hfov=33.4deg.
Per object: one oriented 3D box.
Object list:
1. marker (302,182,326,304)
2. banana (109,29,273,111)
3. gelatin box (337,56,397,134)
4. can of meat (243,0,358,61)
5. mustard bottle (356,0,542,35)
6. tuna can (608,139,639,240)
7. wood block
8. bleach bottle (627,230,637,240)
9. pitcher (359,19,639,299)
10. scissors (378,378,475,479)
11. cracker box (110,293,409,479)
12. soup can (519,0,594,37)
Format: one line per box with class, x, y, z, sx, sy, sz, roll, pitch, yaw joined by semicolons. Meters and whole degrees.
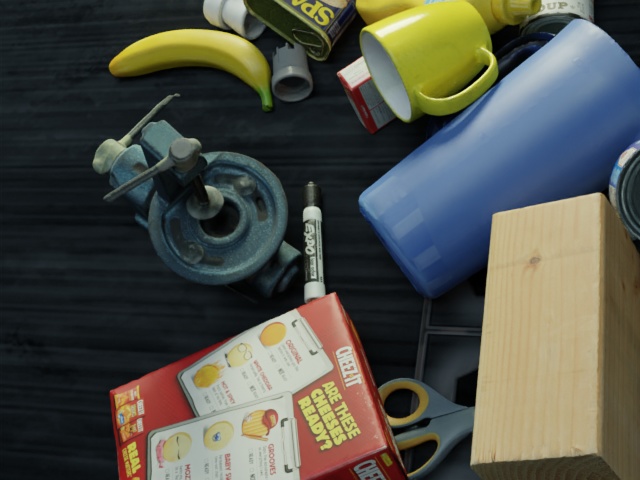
marker;-0.006;0.001;0.966;0.020;0.020;0.121;-10;61;14
banana;-0.126;-0.184;1.091;0.198;0.037;0.069;15;69;25
gelatin box;0.068;-0.150;0.987;0.089;0.073;0.030;-34;57;0
can of meat;-0.010;-0.242;1.056;0.102;0.057;0.084;36;73;0
mustard bottle;0.125;-0.228;0.984;0.192;0.058;0.096;23;70;47
tuna can;0.263;-0.038;0.805;0.086;0.033;0.086;1;102;3
wood block;0.172;0.080;0.761;0.091;0.090;0.206;-12;50;30
bleach bottle;0.349;-0.063;0.853;0.251;0.068;0.102;-22;63;9
pitcher;0.151;-0.067;0.891;0.243;0.149;0.145;-36;95;2
scissors;0.118;0.126;0.839;0.202;0.016;0.096;-31;50;15
cracker box;-0.054;0.159;0.855;0.214;0.072;0.164;-24;45;5
soup can;0.217;-0.227;0.980;0.069;0.068;0.102;-3;64;17
